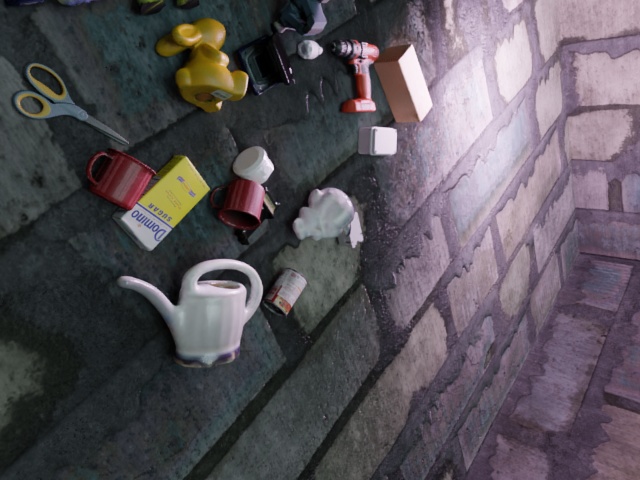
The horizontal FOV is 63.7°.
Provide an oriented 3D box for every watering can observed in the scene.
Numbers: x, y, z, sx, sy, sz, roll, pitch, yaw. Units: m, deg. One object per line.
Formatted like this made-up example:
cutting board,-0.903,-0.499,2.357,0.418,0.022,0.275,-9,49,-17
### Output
watering can,-0.254,0.152,1.042,0.348,0.104,0.223,-1,99,-49

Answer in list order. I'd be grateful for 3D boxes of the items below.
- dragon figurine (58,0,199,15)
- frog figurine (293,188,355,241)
dragon figurine,-0.299,-0.542,0.906,0.416,0.121,0.241,-30,101,-44
frog figurine,0.004,-0.065,1.293,0.160,0.120,0.139,-6,68,-39
